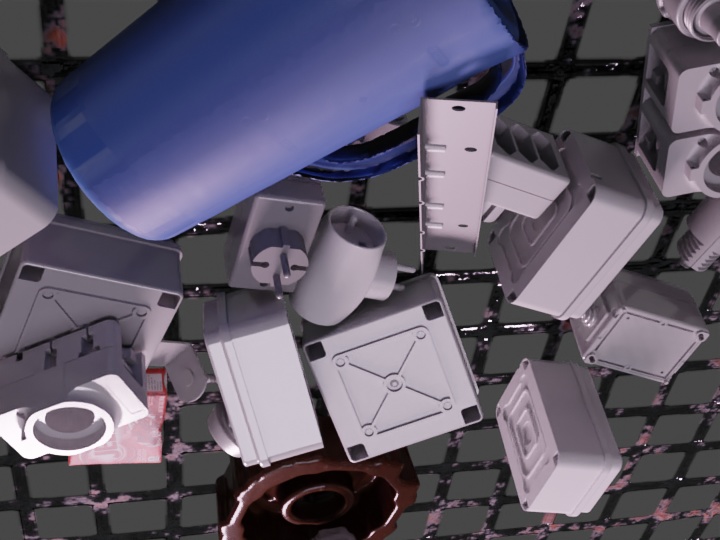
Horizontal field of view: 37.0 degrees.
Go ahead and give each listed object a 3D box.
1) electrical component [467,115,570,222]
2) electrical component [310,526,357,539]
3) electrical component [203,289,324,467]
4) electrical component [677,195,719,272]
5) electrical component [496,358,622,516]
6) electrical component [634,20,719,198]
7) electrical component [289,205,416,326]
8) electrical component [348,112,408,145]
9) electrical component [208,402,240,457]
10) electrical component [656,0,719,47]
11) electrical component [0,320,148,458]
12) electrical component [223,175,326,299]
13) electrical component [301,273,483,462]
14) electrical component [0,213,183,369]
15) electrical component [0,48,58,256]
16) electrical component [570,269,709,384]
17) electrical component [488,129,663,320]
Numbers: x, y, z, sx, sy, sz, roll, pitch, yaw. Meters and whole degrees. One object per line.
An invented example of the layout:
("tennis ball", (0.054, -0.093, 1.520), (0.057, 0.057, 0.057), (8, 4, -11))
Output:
("electrical component", (0.087, -0.058, 0.718), (0.066, 0.047, 0.076), (15, 133, -27))
("electrical component", (-0.019, 0.254, 0.915), (0.043, 0.062, 0.043), (-9, 138, -8))
("electrical component", (-0.069, 0.073, 0.763), (0.057, 0.078, 0.113), (-15, 110, -3))
("electrical component", (0.265, -0.032, 0.793), (0.043, 0.043, 0.081), (15, 129, -27))
("electrical component", (0.162, 0.136, 0.885), (0.057, 0.113, 0.078), (7, 132, -17))
("electrical component", (0.284, -0.116, 0.702), (0.186, 0.060, 0.105), (-11, 136, -3))
("electrical component", (0.000, 0.000, 0.756), (0.079, 0.044, 0.077), (10, 131, -23))
("electrical component", (0.011, -0.101, 0.659), (0.048, 0.048, 0.062), (18, 121, -29))
("electrical component", (-0.086, 0.115, 0.848), (0.055, 0.048, 0.066), (-40, 131, 14))
("electrical component", (0.208, -0.156, 0.640), (0.048, 0.062, 0.048), (-8, 136, -7))
("electrical component", (-0.188, 0.081, 0.696), (0.089, 0.055, 0.050), (-21, 136, 6))
("electrical component", (-0.055, -0.015, 0.704), (0.047, 0.075, 0.083), (6, 132, -20))
("electrical component", (0.024, 0.072, 0.799), (0.109, 0.056, 0.108), (-19, 111, 5))
("electrical component", (-0.187, 0.023, 0.722), (0.109, 0.056, 0.108), (13, 130, -26))
("electrical component", (-0.214, -0.063, 0.589), (0.078, 0.113, 0.057), (-30, 137, 15))
("electrical component", (0.211, 0.038, 0.842), (0.096, 0.061, 0.061), (16, 127, -18))
("electrical component", (0.146, -0.029, 0.740), (0.057, 0.078, 0.113), (15, 129, -23))
